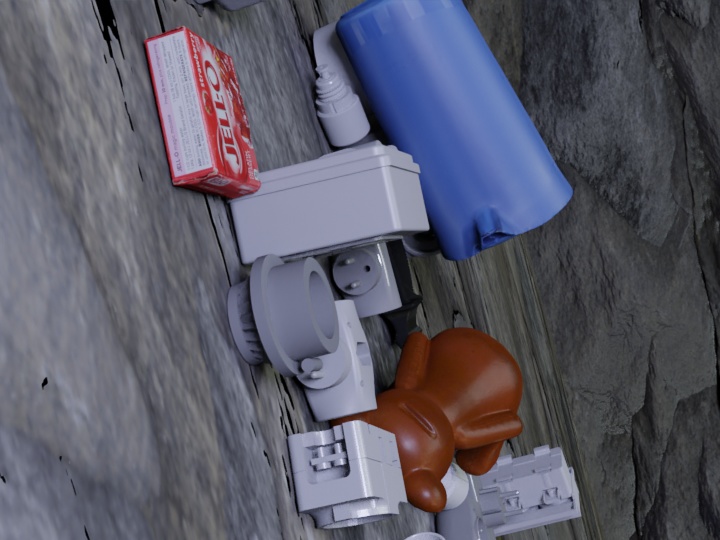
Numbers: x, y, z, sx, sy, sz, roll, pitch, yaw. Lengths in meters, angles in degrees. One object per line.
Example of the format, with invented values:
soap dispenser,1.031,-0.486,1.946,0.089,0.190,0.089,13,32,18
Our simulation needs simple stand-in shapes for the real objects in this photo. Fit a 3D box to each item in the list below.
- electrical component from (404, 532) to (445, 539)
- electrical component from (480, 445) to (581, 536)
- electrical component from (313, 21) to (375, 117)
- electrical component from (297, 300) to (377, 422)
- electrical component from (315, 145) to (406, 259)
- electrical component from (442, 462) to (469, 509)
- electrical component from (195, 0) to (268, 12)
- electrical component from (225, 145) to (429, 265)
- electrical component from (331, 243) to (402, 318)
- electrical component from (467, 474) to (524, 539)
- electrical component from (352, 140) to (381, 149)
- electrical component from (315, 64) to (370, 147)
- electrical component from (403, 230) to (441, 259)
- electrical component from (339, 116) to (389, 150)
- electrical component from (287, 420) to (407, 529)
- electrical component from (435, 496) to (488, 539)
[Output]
electrical component,0.053,0.238,0.852,0.040,0.040,0.046,-71,150,-66
electrical component,0.157,0.228,1.099,0.078,0.121,0.063,-70,140,-67
electrical component,-0.003,-0.191,1.019,0.099,0.064,0.099,-15,90,-76
electrical component,-0.022,0.061,0.724,0.079,0.043,0.077,19,58,-74
electrical component,-0.007,-0.052,0.804,0.055,0.089,0.050,58,22,-50
electrical component,0.066,0.185,0.947,0.081,0.043,0.043,44,33,-65
electrical component,-0.088,-0.213,0.712,0.095,0.059,0.053,24,53,-73
electrical component,-0.018,-0.041,0.711,0.109,0.109,0.056,-9,87,-76
electrical component,0.000,0.000,0.874,0.079,0.044,0.077,-21,96,-77
electrical component,0.121,0.232,1.047,0.047,0.076,0.083,-10,85,-76
electrical component,0.004,-0.066,0.926,0.095,0.059,0.053,44,34,-65
electrical component,-0.020,-0.146,0.958,0.040,0.040,0.078,-85,156,-54
electrical component,0.068,-0.047,1.089,0.059,0.095,0.053,-61,135,-71
electrical component,0.021,-0.111,1.040,0.096,0.061,0.061,-72,145,-66
electrical component,-0.006,0.135,0.696,0.089,0.050,0.055,40,37,-67
electrical component,0.098,0.262,0.992,0.077,0.044,0.079,-89,159,-49
